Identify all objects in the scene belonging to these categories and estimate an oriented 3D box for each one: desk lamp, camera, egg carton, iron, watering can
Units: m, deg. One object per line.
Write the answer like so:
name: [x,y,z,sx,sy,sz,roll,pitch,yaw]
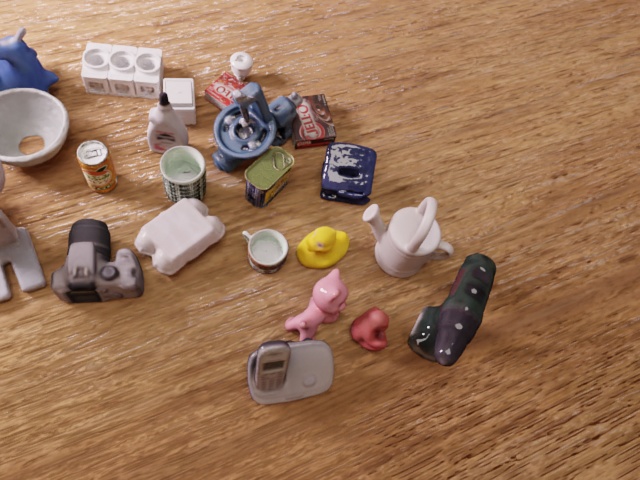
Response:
desk lamp: [-0.542,-0.031,0.925,0.118,0.213,0.203,-23,71,-19]
camera: [-0.383,0.030,0.989,0.143,0.101,0.137,-3,66,-12]
egg carton: [-0.255,-0.008,1.048,0.107,0.069,0.150,44,65,11]
iron: [-0.638,-0.299,1.072,0.259,0.141,0.118,-38,77,-24]
watering can: [0.164,-0.011,1.058,0.173,0.194,0.101,2,65,-9]

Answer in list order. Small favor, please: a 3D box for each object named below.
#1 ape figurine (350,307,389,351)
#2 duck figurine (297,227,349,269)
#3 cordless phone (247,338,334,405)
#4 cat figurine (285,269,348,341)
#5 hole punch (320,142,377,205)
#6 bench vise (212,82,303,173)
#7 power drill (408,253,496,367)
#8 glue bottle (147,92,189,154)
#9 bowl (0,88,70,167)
ape figurine: [0.097,0.154,1.025,0.076,0.092,0.078,15,63,-3]
duck figurine: [0.010,0.004,1.082,0.105,0.086,0.077,-18,69,-18]
cordless phone: [-0.043,0.200,0.925,0.148,0.185,0.094,-10,67,-14]
cat figurine: [0.002,0.116,1.011,0.067,0.117,0.128,41,65,10]
hole punch: [0.058,-0.133,1.153,0.109,0.091,0.101,8,64,-7]
bench vise: [-0.124,-0.247,1.100,0.121,0.219,0.208,30,64,5]
power drill: [0.226,0.139,0.991,0.075,0.208,0.230,29,63,4]
glue bottle: [-0.291,-0.223,1.084,0.078,0.173,0.037,3,65,-9]
bowl: [-0.554,-0.199,1.079,0.167,0.074,0.167,4,65,-9]
